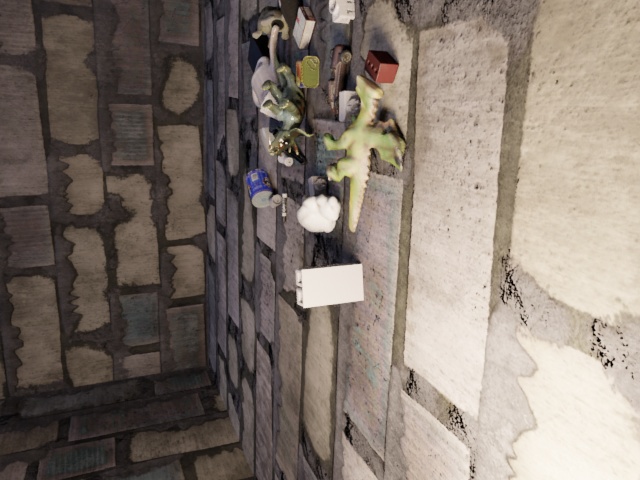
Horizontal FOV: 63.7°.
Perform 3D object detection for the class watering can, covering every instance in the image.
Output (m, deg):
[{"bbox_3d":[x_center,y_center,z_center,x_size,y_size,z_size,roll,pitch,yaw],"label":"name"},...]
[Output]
[{"bbox_3d":[-0.190,-0.626,1.985,0.228,0.104,0.340,64,146,24],"label":"watering can"}]

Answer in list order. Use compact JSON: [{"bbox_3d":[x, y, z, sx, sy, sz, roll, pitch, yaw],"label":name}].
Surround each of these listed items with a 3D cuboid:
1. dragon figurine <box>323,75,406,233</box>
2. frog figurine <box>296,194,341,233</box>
[{"bbox_3d":[0.126,-0.215,1.330,0.243,0.123,0.407,5,107,59],"label":"dragon figurine"},{"bbox_3d":[0.005,-0.081,1.612,0.160,0.124,0.135,13,138,58],"label":"frog figurine"}]
